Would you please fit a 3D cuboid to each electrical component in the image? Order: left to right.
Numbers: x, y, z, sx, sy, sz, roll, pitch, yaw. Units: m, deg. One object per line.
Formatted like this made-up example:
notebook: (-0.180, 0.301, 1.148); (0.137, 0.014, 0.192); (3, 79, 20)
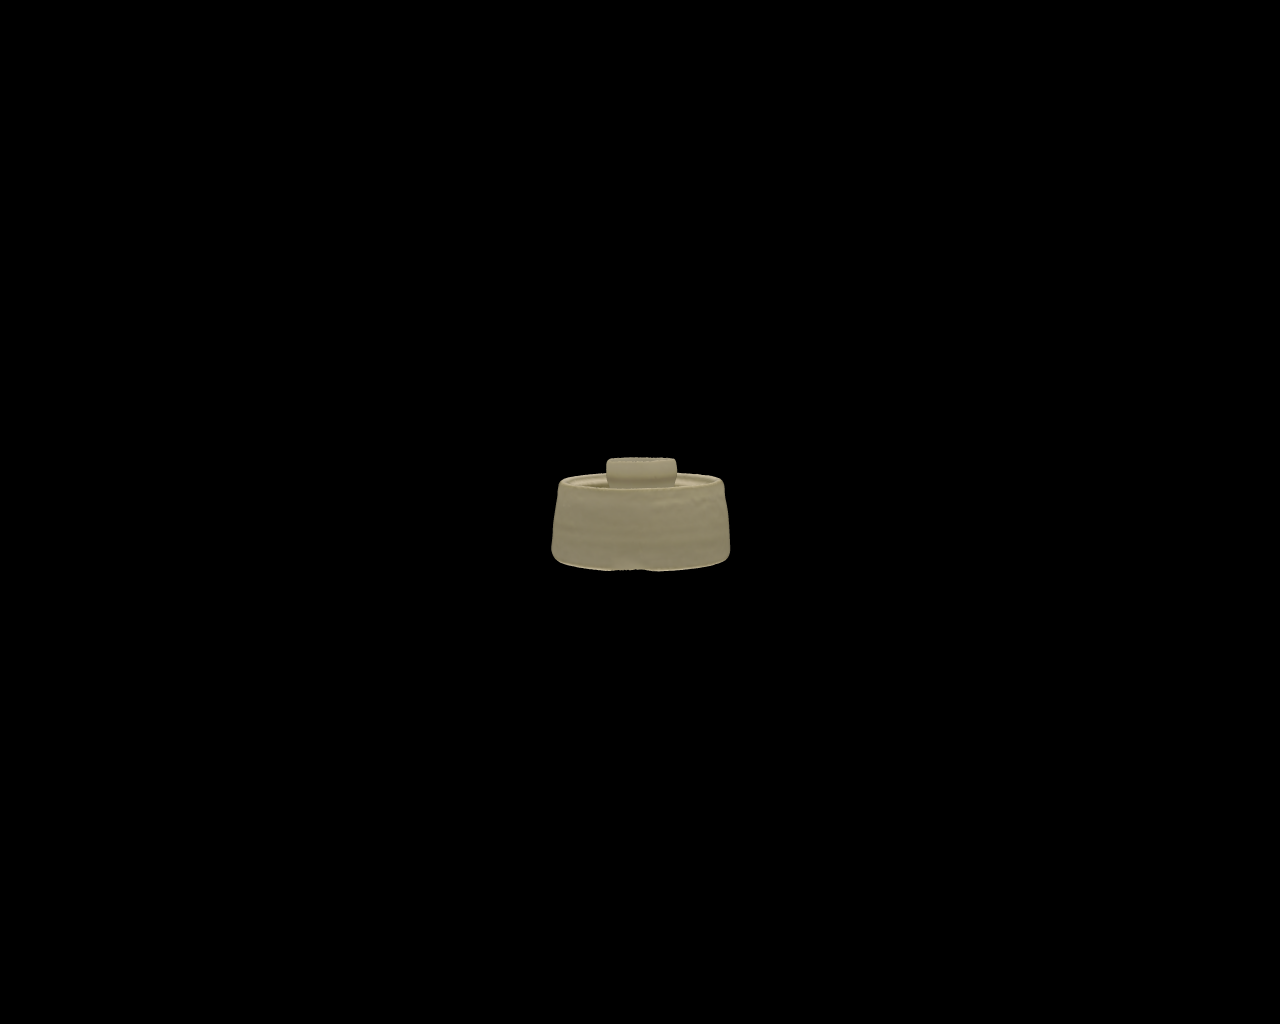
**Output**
electrical component: (0.001, -0.003, 0.650); (0.108, 0.060, 0.108); (0, 7, 0)
